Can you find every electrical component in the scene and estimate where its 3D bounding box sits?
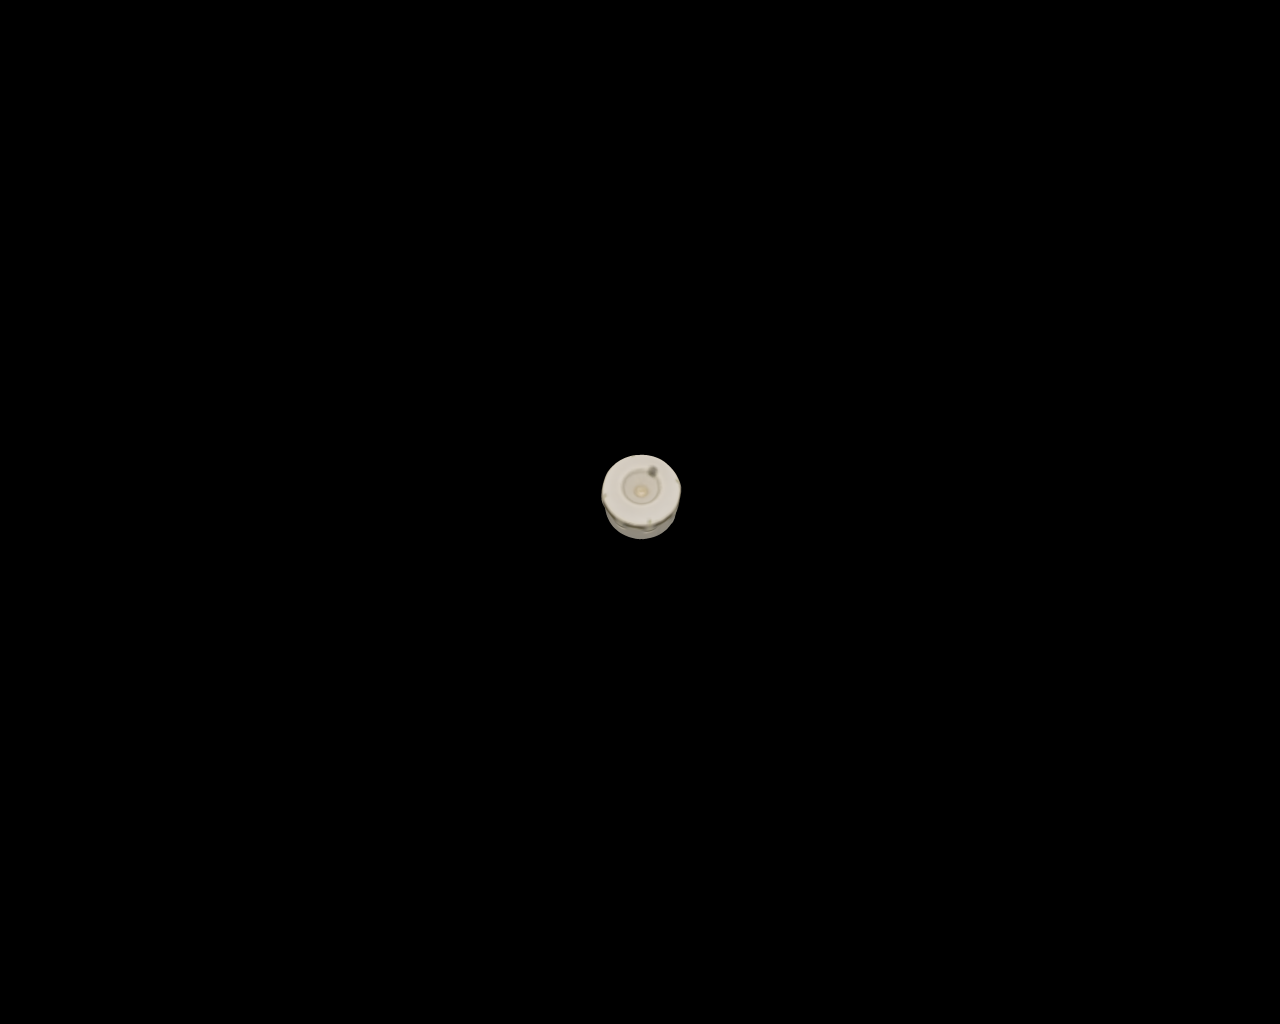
[{"bbox_3d":[0.001,-0.003,0.650,0.048,0.048,0.062,0,-24,0],"label":"electrical component"}]
